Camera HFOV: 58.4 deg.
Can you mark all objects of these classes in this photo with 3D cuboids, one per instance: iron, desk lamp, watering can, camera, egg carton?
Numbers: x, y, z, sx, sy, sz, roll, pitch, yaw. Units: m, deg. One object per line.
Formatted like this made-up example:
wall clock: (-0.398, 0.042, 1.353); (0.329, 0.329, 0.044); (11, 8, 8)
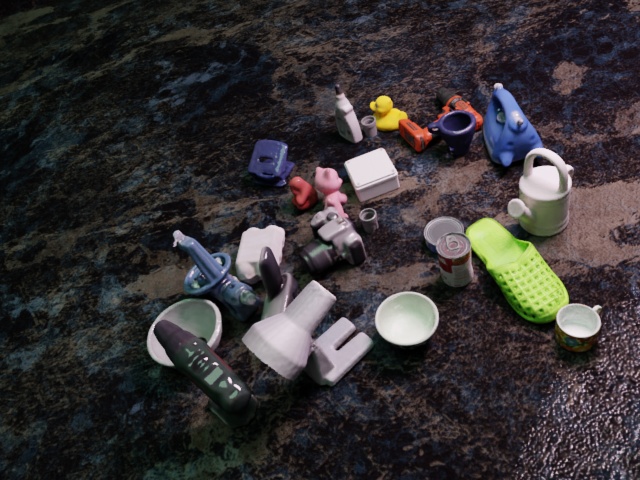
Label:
iron: (0.447, -0.298, 1.375); (0.118, 0.142, 0.258); (-15, 47, 7)
desk lamp: (-0.022, 0.183, 1.066); (0.203, 0.214, 0.117); (-41, 49, -17)
watering can: (0.453, -0.099, 1.162); (0.100, 0.194, 0.173); (15, 57, 30)
camera: (0.012, 0.005, 1.289); (0.137, 0.101, 0.142); (-33, 48, -10)
egg carton: (-0.138, 0.033, 1.338); (0.107, 0.069, 0.150); (-7, 49, 14)

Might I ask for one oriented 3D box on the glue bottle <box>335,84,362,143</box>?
glue bottle: (0.066, -0.341, 1.523); (0.037, 0.173, 0.078); (-37, 48, -14)

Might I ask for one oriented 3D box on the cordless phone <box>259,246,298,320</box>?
cordless phone: (-0.102, 0.113, 1.175); (0.094, 0.185, 0.147); (-7, 48, 14)

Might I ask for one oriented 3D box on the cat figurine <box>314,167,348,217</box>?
cat figurine: (0.023, -0.118, 1.381); (0.067, 0.118, 0.127); (-12, 47, 9)

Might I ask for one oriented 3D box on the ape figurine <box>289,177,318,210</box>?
ape figurine: (-0.049, -0.122, 1.427); (0.076, 0.092, 0.078); (-7, 48, 14)

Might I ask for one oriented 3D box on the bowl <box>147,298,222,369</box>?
bowl: (-0.278, 0.212, 1.226); (0.167, 0.075, 0.167); (-10, 48, 11)

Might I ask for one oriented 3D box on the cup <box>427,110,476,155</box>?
cup: (0.327, -0.256, 1.412); (0.117, 0.095, 0.091); (-3, 50, 17)

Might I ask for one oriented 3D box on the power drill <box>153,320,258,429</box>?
power drill: (-0.202, 0.259, 1.066); (0.228, 0.209, 0.076); (28, 64, 36)

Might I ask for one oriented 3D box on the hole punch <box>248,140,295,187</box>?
hole punch: (-0.133, -0.205, 1.529); (0.108, 0.091, 0.101); (10, 54, 26)

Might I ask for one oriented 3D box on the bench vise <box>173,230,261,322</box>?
bench vise: (-0.220, 0.066, 1.233); (0.206, 0.220, 0.121); (7, 53, 25)

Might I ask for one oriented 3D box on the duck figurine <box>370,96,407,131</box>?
duck figurine: (0.182, -0.349, 1.550); (0.104, 0.086, 0.077); (13, 56, 28)
